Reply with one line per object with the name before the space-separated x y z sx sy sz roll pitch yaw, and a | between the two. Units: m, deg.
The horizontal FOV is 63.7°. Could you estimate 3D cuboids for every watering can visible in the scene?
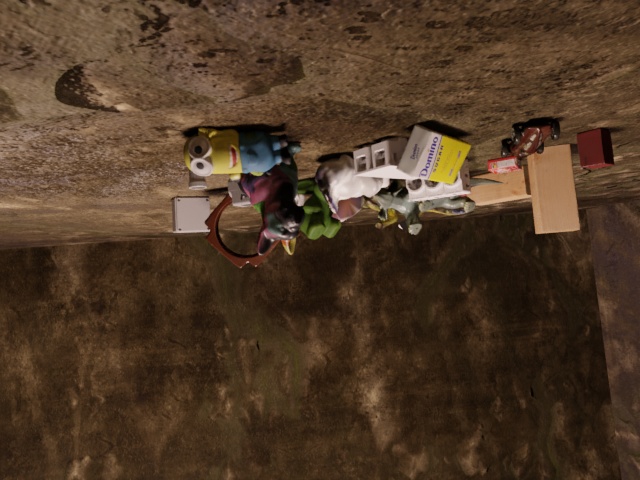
watering can | 0.005 -0.083 1.655 0.350 0.104 0.223 -28 2 -19

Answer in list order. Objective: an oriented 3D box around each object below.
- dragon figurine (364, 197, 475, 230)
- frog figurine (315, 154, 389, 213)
dragon figurine | 0.311 -0.131 1.777 0.410 0.120 0.247 1 23 10
frog figurine | 0.074 -0.145 1.178 0.159 0.125 0.134 -30 -40 -1
